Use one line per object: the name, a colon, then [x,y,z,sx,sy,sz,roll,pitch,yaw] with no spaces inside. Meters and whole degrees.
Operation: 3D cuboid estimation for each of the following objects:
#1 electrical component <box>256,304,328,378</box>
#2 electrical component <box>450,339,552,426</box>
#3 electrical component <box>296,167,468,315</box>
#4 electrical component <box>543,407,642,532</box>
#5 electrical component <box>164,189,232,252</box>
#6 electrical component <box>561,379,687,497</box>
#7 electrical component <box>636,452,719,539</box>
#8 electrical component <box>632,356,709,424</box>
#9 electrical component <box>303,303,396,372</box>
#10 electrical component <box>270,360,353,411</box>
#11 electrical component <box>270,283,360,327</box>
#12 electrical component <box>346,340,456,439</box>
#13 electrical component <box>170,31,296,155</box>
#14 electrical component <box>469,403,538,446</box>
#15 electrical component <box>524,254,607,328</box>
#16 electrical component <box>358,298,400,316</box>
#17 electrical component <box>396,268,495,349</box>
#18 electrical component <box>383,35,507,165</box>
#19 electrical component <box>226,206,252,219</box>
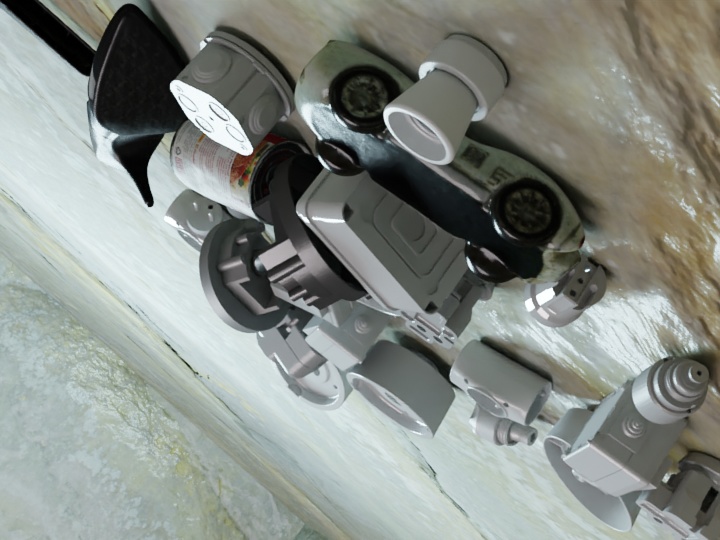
electrical component: [-0.070,0.062,1.129,0.059,0.054,0.095,-42,79,37]
electrical component: [0.124,0.105,0.939,0.077,0.044,0.079,30,162,25]
electrical component: [0.021,-0.031,0.735,0.057,0.078,0.113,8,147,53]
electrical component: [0.200,0.164,0.905,0.099,0.064,0.099,34,163,12]
electrical component: [-0.160,-0.051,1.110,0.077,0.044,0.079,36,163,5]
electrical component: [0.203,0.129,0.812,0.061,0.061,0.096,36,163,7]
electrical component: [0.262,0.178,0.829,0.078,0.057,0.058,37,163,4]
electrical component: [0.207,0.076,0.701,0.040,0.040,0.078,36,163,7]
electrical component: [-0.012,0.053,1.050,0.061,0.061,0.096,38,163,-2]
electrical component: [-0.043,0.098,1.216,0.108,0.060,0.108,25,137,26]
electrical component: [-0.035,0.009,0.981,0.096,0.061,0.061,32,162,20]
electrical component: [0.047,0.115,1.095,0.108,0.060,0.108,34,163,12]
electrical component: [-0.090,-0.125,0.760,0.080,0.051,0.080,34,163,12]
electrical component: [0.139,0.147,1.022,0.062,0.043,0.043,22,157,39]
electrical component: [0.133,0.013,0.691,0.040,0.040,0.046,38,158,-2]
electrical component: [0.000,0.000,0.882,0.099,0.064,0.099,34,163,12]
electrical component: [0.065,0.018,0.809,0.058,0.057,0.078,36,163,6]
electrical component: [0.046,-0.090,0.568,0.045,0.055,0.045,34,163,12]
electrical component: [-0.105,-0.070,0.959,0.044,0.044,0.065,36,168,5]
